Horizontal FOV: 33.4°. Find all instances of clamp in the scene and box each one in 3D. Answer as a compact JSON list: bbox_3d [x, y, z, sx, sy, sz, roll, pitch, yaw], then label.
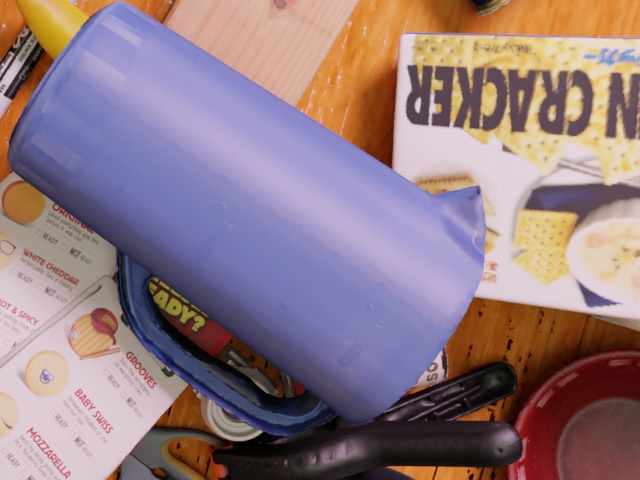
[{"bbox_3d":[0.034,0.124,0.686,0.210,0.164,0.036,-14,93,18],"label":"clamp"}]

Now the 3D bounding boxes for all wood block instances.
[{"bbox_3d":[-0.008,-0.186,0.632,0.090,0.090,0.206,31,94,-13],"label":"wood block"}]

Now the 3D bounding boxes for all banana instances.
[{"bbox_3d":[-0.095,-0.091,0.649,0.197,0.070,0.037,27,53,-7],"label":"banana"}]

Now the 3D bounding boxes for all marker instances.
[{"bbox_3d":[-0.172,-0.129,0.653,0.020,0.020,0.121,33,93,-12],"label":"marker"}]

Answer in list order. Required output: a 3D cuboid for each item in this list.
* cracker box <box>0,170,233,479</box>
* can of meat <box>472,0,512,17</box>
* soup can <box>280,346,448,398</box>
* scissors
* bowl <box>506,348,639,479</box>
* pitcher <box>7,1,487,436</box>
[{"bbox_3d":[-0.164,0.057,0.633,0.164,0.072,0.213,45,73,-14],"label":"cracker box"},{"bbox_3d":[0.117,-0.204,0.664,0.102,0.057,0.084,-38,101,-1],"label":"can of meat"},{"bbox_3d":[0.024,0.072,0.690,0.102,0.068,0.068,-13,101,-7],"label":"soup can"},{"bbox_3d":[-0.142,0.137,0.703,0.201,0.016,0.096,28,94,-11],"label":"scissors"},{"bbox_3d":[0.207,0.153,0.721,0.162,0.055,0.162,-1,86,9],"label":"bowl"},{"bbox_3d":[-0.046,-0.009,0.580,0.242,0.145,0.149,34,64,-9],"label":"pitcher"}]
